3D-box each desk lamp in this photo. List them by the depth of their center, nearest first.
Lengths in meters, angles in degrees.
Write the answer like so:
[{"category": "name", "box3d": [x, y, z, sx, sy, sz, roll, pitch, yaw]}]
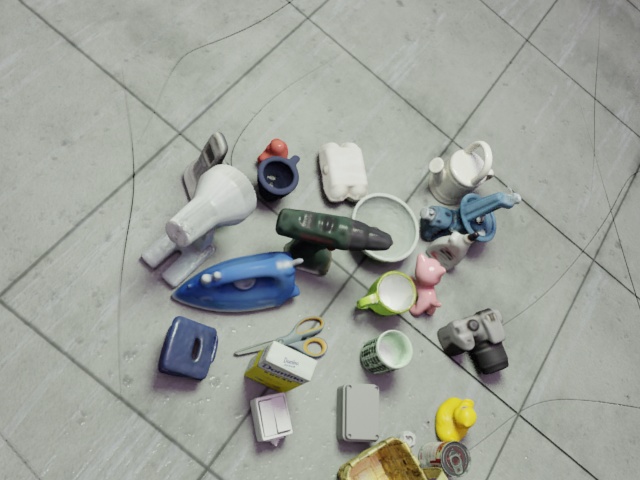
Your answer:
[{"category": "desk lamp", "box3d": [-0.234, -0.028, 1.112, 0.118, 0.213, 0.203, 42, 63, 0]}]

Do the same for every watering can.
[{"category": "watering can", "box3d": [0.343, -0.165, 1.376, 0.173, 0.193, 0.101, -21, 78, -25]}]

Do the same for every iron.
[{"category": "iron", "box3d": [-0.159, 0.077, 1.139, 0.259, 0.141, 0.118, -9, 74, -22]}]

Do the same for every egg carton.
[{"category": "egg carton", "box3d": [0.053, -0.159, 1.341, 0.107, 0.069, 0.150, -4, 72, -20]}]

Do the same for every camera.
[{"category": "camera", "box3d": [0.363, 0.233, 1.288, 0.143, 0.100, 0.137, -14, 76, -23]}]

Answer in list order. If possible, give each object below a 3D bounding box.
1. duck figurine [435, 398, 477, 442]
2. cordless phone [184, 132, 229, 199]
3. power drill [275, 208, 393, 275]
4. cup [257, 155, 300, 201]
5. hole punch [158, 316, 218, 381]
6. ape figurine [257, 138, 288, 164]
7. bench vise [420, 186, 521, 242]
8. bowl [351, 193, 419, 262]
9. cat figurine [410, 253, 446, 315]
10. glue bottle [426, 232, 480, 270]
[{"category": "duck figurine", "box3d": [0.296, 0.384, 1.217, 0.077, 0.086, 0.105, 30, 64, -6]}, {"category": "cordless phone", "box3d": [-0.211, -0.125, 1.171, 0.094, 0.184, 0.147, -21, 79, -25]}, {"category": "power drill", "box3d": [0.011, 0.004, 1.188, 0.230, 0.208, 0.075, 15, 66, -13]}, {"category": "cup", "box3d": [-0.093, -0.134, 1.267, 0.092, 0.094, 0.118, 41, 63, -1]}, {"category": "hole punch", "box3d": [-0.246, 0.206, 1.089, 0.101, 0.091, 0.109, 15, 66, -13]}, {"category": "ape figurine", "box3d": [-0.101, -0.197, 1.289, 0.078, 0.092, 0.076, -21, 78, -25]}, {"category": "bench vise", "box3d": [0.345, -0.050, 1.320, 0.208, 0.219, 0.121, -14, 76, -23]}, {"category": "bowl", "box3d": [0.139, -0.019, 1.317, 0.168, 0.074, 0.167, 7, 69, -17]}, {"category": "cat figurine", "box3d": [0.244, 0.098, 1.287, 0.067, 0.117, 0.128, -4, 72, -20]}, {"category": "glue bottle", "box3d": [0.312, 0.014, 1.310, 0.078, 0.173, 0.037, 40, 63, -1]}]
